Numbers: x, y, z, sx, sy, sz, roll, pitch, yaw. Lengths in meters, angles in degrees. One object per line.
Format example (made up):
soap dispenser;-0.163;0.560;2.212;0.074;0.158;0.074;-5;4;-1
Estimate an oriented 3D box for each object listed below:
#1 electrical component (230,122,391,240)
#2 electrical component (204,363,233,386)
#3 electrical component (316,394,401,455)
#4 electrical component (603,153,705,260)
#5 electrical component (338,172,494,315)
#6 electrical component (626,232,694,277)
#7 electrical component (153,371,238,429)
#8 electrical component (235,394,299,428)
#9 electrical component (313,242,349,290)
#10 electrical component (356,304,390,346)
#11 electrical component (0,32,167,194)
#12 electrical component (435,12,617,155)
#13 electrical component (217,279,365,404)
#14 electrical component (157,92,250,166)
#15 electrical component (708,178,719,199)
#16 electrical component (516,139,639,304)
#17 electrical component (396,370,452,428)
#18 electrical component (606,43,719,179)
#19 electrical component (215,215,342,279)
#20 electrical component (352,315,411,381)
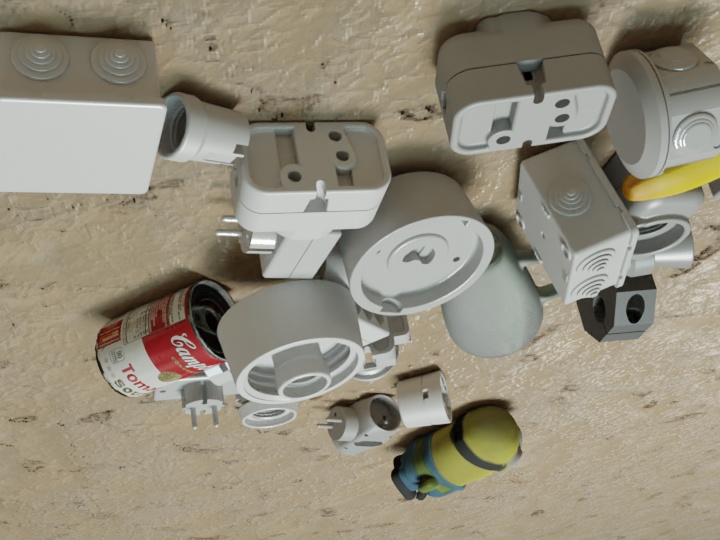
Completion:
electrical component;-0.034;-0.057;0.698;0.095;0.053;0.059;-3;153;-16
electrical component;-0.107;0.065;0.916;0.047;0.055;0.055;-21;152;12
electrical component;-0.009;0.167;1.168;0.079;0.043;0.077;9;148;-34
electrical component;0.210;-0.048;0.803;0.054;0.059;0.095;-2;152;-18
electrical component;0.036;-0.024;0.776;0.108;0.060;0.108;-14;144;-10
electrical component;0.242;-0.019;0.889;0.055;0.045;0.045;-9;154;-2
electrical component;-0.141;0.105;0.957;0.083;0.075;0.047;-3;153;-15
electrical component;-0.089;0.114;1.015;0.078;0.057;0.058;-15;153;9
electrical component;0.000;0.000;0.837;0.081;0.043;0.043;5;150;-29
electrical component;-0.027;0.039;0.900;0.077;0.047;0.066;-25;151;26
electrical component;-0.159;-0.086;0.599;0.100;0.048;0.099;0;152;-20
electrical component;0.095;-0.111;0.633;0.095;0.059;0.053;-8;154;-5
electrical component;-0.048;0.062;0.807;0.108;0.060;0.108;-13;150;-8
electrical component;-0.095;-0.082;0.644;0.046;0.040;0.040;7;149;-43
electrical component;0.299;-0.062;0.790;0.066;0.076;0.047;3;151;-26
electrical component;0.151;-0.033;0.768;0.048;0.099;0.099;-22;154;-5
electrical component;0.067;0.136;1.124;0.047;0.055;0.055;-12;154;11
electrical component;0.188;-0.100;0.670;0.051;0.080;0.080;-13;154;-8
electrical component;-0.062;-0.030;0.750;0.077;0.047;0.065;1;151;-23
electrical component;0.005;0.064;0.953;0.078;0.058;0.057;-10;151;-1
